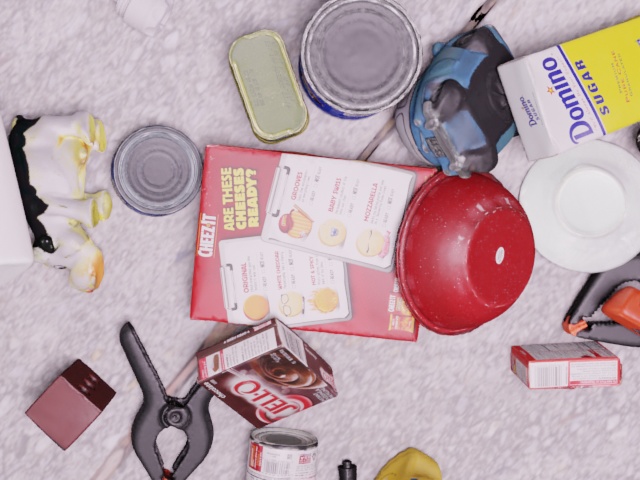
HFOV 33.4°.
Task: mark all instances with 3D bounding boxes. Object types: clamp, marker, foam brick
[{"bbox_3d":[0.339,0.052,1.031,0.210,0.036,0.164,-31,89,0],"label":"clamp"},{"bbox_3d":[-0.148,0.158,1.026,0.120,0.039,0.171,16,94,-3],"label":"clamp"},{"bbox_3d":[0.030,0.277,1.051,0.020,0.020,0.121,-4,95,-2],"label":"marker"},{"bbox_3d":[-0.234,0.153,1.004,0.053,0.078,0.051,44,94,-5],"label":"foam brick"}]

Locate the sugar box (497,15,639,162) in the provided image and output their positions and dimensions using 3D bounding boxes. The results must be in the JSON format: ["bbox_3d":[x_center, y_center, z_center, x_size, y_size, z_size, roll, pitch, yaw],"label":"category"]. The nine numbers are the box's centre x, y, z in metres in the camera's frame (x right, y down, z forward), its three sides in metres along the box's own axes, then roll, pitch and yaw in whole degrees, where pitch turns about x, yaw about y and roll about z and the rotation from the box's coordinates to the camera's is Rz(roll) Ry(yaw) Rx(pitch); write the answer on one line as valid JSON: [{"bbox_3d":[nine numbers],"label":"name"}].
[{"bbox_3d":[0.251,-0.142,0.973,0.175,0.048,0.093,-23,96,-30],"label":"sugar box"}]

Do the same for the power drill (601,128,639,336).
[{"bbox_3d":[0.338,0.004,0.983,0.184,0.057,0.187,31,87,-2],"label":"power drill"}]

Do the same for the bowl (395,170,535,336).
[{"bbox_3d":[0.146,0.013,0.974,0.161,0.055,0.162,-6,99,-37],"label":"bowl"}]

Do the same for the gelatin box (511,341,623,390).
[{"bbox_3d":[0.233,0.120,1.017,0.089,0.073,0.030,-2,96,-2],"label":"gelatin box"}]

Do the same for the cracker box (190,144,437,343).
[{"bbox_3d":[-0.007,0.001,1.002,0.213,0.072,0.164,6,94,-1],"label":"cracker box"}]

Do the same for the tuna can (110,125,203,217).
[{"bbox_3d":[-0.153,-0.065,1.002,0.086,0.034,0.086,0,91,-13],"label":"tuna can"}]

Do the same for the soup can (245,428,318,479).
[{"bbox_3d":[-0.039,0.238,1.021,0.068,0.068,0.102,6,94,-2],"label":"soup can"}]

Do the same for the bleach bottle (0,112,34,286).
[{"bbox_3d":[-0.323,-0.086,0.972,0.067,0.103,0.251,-4,75,-41],"label":"bleach bottle"}]

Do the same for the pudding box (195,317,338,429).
[{"bbox_3d":[-0.048,0.125,0.987,0.090,0.039,0.113,-26,137,15],"label":"pudding box"}]

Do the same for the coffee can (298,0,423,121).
[{"bbox_3d":[0.032,-0.160,0.954,0.103,0.140,0.103,0,95,-2],"label":"coffee can"}]

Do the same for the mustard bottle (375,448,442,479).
[{"bbox_3d":[0.082,0.258,0.964,0.058,0.191,0.096,33,93,-4],"label":"mustard bottle"}]

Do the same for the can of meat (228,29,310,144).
[{"bbox_3d":[-0.047,-0.140,0.982,0.057,0.084,0.102,-20,95,-1],"label":"can of meat"}]
